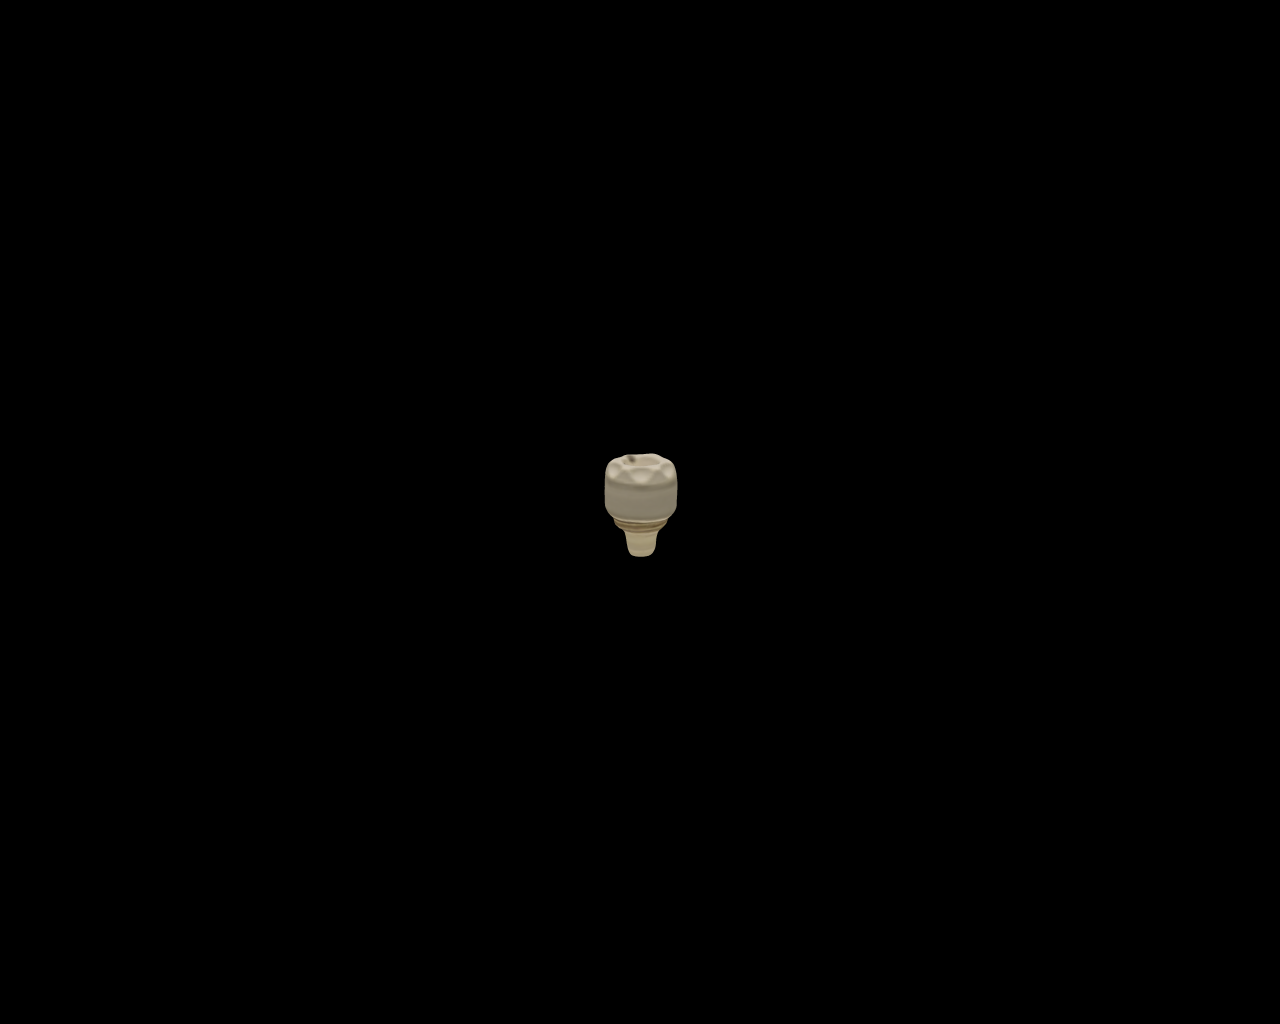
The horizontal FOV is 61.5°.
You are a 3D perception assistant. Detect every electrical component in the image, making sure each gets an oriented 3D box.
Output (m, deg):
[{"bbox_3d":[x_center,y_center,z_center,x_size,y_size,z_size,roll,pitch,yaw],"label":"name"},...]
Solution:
[{"bbox_3d":[0.001,-0.003,0.650,0.043,0.062,0.043,0,18,0],"label":"electrical component"}]
